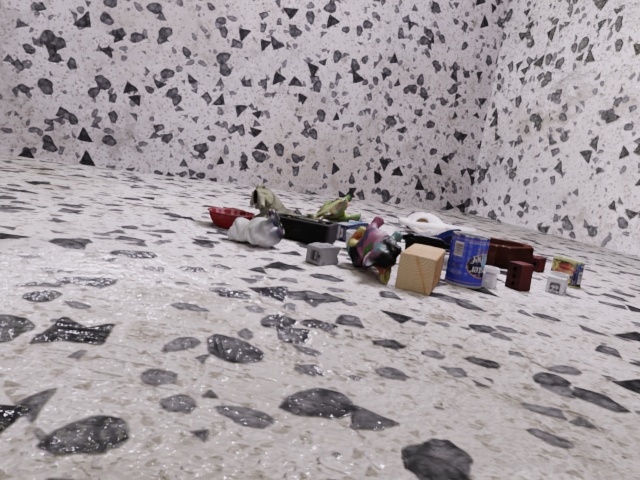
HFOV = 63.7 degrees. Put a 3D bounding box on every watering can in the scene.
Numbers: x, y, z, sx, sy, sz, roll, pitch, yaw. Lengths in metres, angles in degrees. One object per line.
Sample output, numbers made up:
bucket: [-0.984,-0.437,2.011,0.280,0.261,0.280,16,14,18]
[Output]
watering can: [0.528,-0.067,2.382,0.347,0.103,0.226,8,8,-2]

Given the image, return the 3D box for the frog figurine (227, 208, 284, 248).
frog figurine: [-0.191,-0.021,1.510,0.159,0.121,0.139,-26,17,4]

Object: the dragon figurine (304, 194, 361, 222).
dragon figurine: [0.006,-0.106,2.105,0.244,0.122,0.406,-11,-4,-37]
